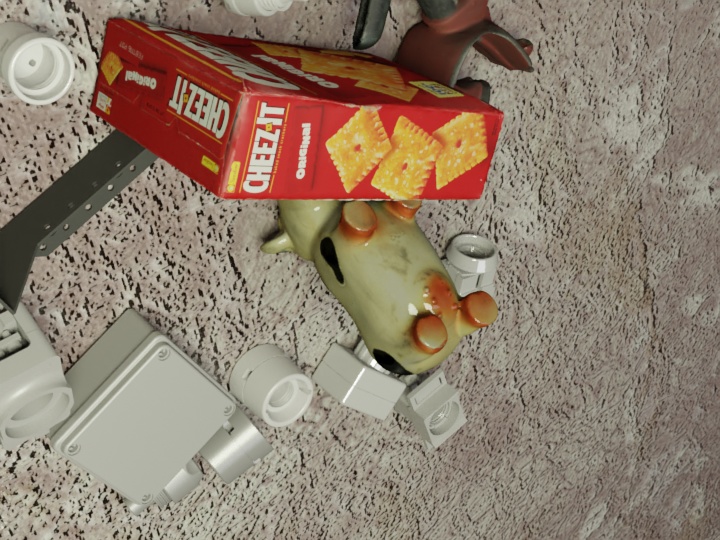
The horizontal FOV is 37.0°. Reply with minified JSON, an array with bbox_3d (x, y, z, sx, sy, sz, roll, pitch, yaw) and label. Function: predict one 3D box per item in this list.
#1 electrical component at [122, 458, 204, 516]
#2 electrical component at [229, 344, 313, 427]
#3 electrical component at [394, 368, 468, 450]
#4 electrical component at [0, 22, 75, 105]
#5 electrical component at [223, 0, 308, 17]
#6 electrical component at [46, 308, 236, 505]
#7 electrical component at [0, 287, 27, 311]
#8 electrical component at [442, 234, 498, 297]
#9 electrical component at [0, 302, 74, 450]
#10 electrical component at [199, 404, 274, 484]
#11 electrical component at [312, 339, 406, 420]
[{"bbox_3d":[-0.159,0.168,0.855,0.062,0.043,0.043,-39,136,-14],"label":"electrical component"},{"bbox_3d":[-0.072,0.096,0.884,0.055,0.047,0.055,-22,129,-31],"label":"electrical component"},{"bbox_3d":[0.062,0.125,1.011,0.042,0.064,0.081,-37,135,-18],"label":"electrical component"},{"bbox_3d":[-0.196,-0.123,0.632,0.040,0.046,0.040,-22,129,-31],"label":"electrical component"},{"bbox_3d":[-0.060,-0.183,0.703,0.035,0.061,0.035,-28,124,-54],"label":"electrical component"},{"bbox_3d":[-0.165,0.103,0.797,0.108,0.056,0.108,-47,137,-8],"label":"electrical component"},{"bbox_3d":[-0.244,0.018,0.687,0.061,0.035,0.035,-23,129,-33],"label":"electrical component"},{"bbox_3d":[0.099,0.001,0.980,0.066,0.048,0.055,-17,134,-34],"label":"electrical component"},{"bbox_3d":[-0.224,0.074,0.702,0.050,0.055,0.089,-29,156,-25],"label":"electrical component"},{"bbox_3d":[-0.106,0.141,0.878,0.047,0.055,0.055,-40,136,-10],"label":"electrical component"},{"bbox_3d":[0.009,0.083,0.949,0.066,0.047,0.076,29,94,-48],"label":"electrical component"}]
